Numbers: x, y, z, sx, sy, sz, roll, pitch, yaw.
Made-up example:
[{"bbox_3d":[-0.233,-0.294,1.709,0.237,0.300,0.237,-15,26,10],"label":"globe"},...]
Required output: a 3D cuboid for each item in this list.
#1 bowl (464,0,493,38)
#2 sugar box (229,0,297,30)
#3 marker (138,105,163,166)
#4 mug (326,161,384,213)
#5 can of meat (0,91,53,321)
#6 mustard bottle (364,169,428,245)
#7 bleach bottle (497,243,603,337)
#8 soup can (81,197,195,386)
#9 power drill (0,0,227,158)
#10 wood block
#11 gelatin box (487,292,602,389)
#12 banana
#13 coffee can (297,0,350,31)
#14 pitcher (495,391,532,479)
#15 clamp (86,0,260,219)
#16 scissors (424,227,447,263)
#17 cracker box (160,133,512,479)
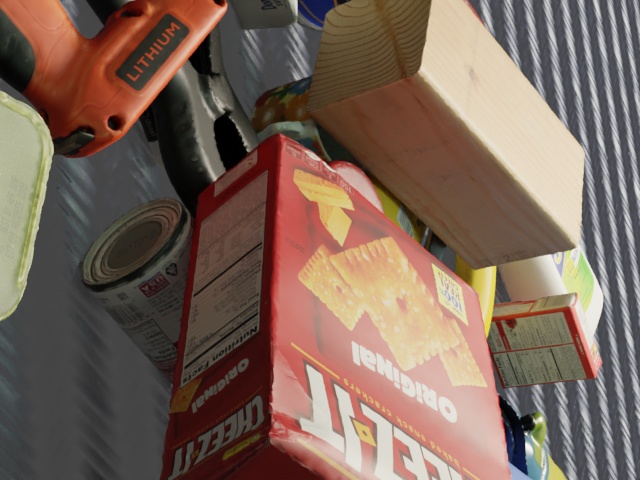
[{"bbox_3d":[0.099,-0.165,0.869,0.162,0.055,0.162,48,20,-25],"label":"bowl"},{"bbox_3d":[-0.039,-0.237,0.696,0.093,0.048,0.176,62,24,-75],"label":"sugar box"},{"bbox_3d":[-0.106,-0.102,0.614,0.020,0.020,0.121,-36,111,-53],"label":"marker"},{"bbox_3d":[-0.004,0.001,0.678,0.117,0.082,0.093,33,55,-47],"label":"mug"},{"bbox_3d":[-0.164,-0.010,0.447,0.057,0.084,0.102,31,56,-48],"label":"can of meat"},{"bbox_3d":[0.058,-0.047,0.801,0.096,0.058,0.191,65,36,-34],"label":"mustard bottle"},{"bbox_3d":[0.181,-0.021,0.974,0.250,0.068,0.102,61,37,-21],"label":"bleach bottle"},{"bbox_3d":[-0.074,0.036,0.581,0.102,0.069,0.068,54,41,-30],"label":"soup can"},{"bbox_3d":[-0.134,-0.144,0.478,0.187,0.057,0.184,43,67,-20],"label":"power drill"},{"bbox_3d":[0.093,-0.074,0.728,0.205,0.090,0.090,40,49,-38],"label":"wood block"},{"bbox_3d":[0.191,0.088,0.932,0.030,0.089,0.073,-48,120,-52],"label":"gelatin box"},{"bbox_3d":[0.124,0.033,0.890,0.069,0.037,0.197,58,38,-46],"label":"banana"},{"bbox_3d":[0.045,-0.216,0.757,0.102,0.141,0.103,20,65,-52],"label":"coffee can"},{"bbox_3d":[0.058,0.159,0.691,0.242,0.145,0.149,43,12,-37],"label":"pitcher"},{"bbox_3d":[-0.076,-0.082,0.595,0.164,0.036,0.210,-11,83,-69],"label":"clamp"},{"bbox_3d":[0.097,-0.016,0.850,0.096,0.016,0.201,103,5,-55],"label":"scissors"},{"bbox_3d":[0.016,0.067,0.506,0.164,0.072,0.213,38,28,-26],"label":"cracker box"}]
